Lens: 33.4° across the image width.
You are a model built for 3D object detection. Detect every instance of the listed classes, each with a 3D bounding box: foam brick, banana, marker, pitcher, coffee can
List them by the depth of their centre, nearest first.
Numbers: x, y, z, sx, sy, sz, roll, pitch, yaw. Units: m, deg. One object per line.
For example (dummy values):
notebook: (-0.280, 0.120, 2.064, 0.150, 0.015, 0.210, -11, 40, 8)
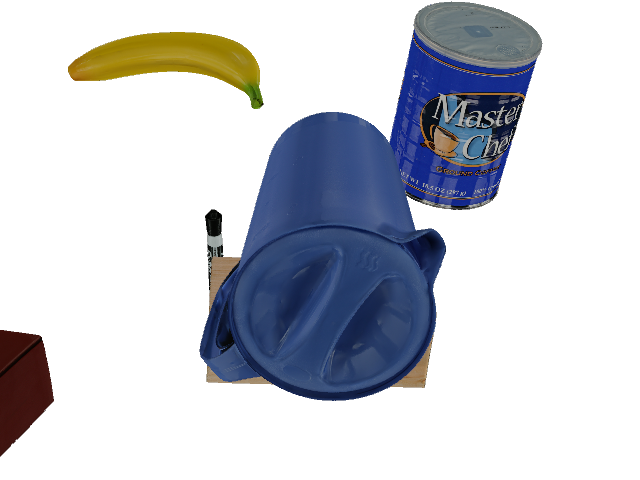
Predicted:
foam brick: (-0.216, 0.098, 0.680, 0.053, 0.051, 0.078, 6, 29, 22)
pitcher: (-0.001, 0.001, 0.782, 0.149, 0.145, 0.243, 8, 27, -3)
coffee can: (0.115, -0.111, 0.884, 0.102, 0.140, 0.103, 7, 36, -5)
banana: (-0.136, -0.165, 0.986, 0.198, 0.037, 0.069, 9, 45, 18)
marker: (-0.119, 0.018, 1.209, 0.020, 0.121, 0.020, 0, 33, 0)

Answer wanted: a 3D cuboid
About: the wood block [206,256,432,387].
wood block: (-0.003, 0.078, 1.017, 0.206, 0.090, 0.091, 2, 30, -5)
